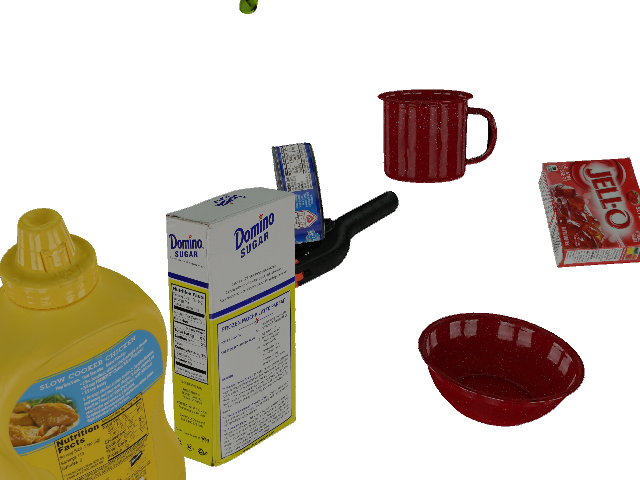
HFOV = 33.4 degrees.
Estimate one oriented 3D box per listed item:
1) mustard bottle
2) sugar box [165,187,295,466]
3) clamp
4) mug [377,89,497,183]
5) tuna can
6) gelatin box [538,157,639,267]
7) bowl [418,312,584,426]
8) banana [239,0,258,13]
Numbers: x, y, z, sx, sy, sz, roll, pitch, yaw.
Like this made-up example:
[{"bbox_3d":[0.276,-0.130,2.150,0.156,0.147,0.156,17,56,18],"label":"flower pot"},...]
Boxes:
[{"bbox_3d":[-0.115,0.069,0.498,0.096,0.192,0.058,-27,43,-31],"label":"mustard bottle"},{"bbox_3d":[-0.060,0.057,0.737,0.048,0.176,0.093,10,20,35],"label":"sugar box"},{"bbox_3d":[0.015,-0.009,1.202,0.120,0.039,0.171,-5,37,27],"label":"clamp"},{"bbox_3d":[0.115,-0.103,1.052,0.117,0.081,0.093,2,15,10],"label":"mug"},{"bbox_3d":[-0.019,-0.040,0.907,0.033,0.086,0.086,-9,0,-3],"label":"tuna can"},{"bbox_3d":[0.219,-0.024,0.850,0.073,0.089,0.030,-3,-35,-1],"label":"gelatin box"},{"bbox_3d":[0.173,0.133,1.046,0.162,0.055,0.162,5,26,-3],"label":"bowl"},{"bbox_3d":[-0.108,-0.195,0.683,0.198,0.069,0.037,19,-34,28],"label":"banana"}]
